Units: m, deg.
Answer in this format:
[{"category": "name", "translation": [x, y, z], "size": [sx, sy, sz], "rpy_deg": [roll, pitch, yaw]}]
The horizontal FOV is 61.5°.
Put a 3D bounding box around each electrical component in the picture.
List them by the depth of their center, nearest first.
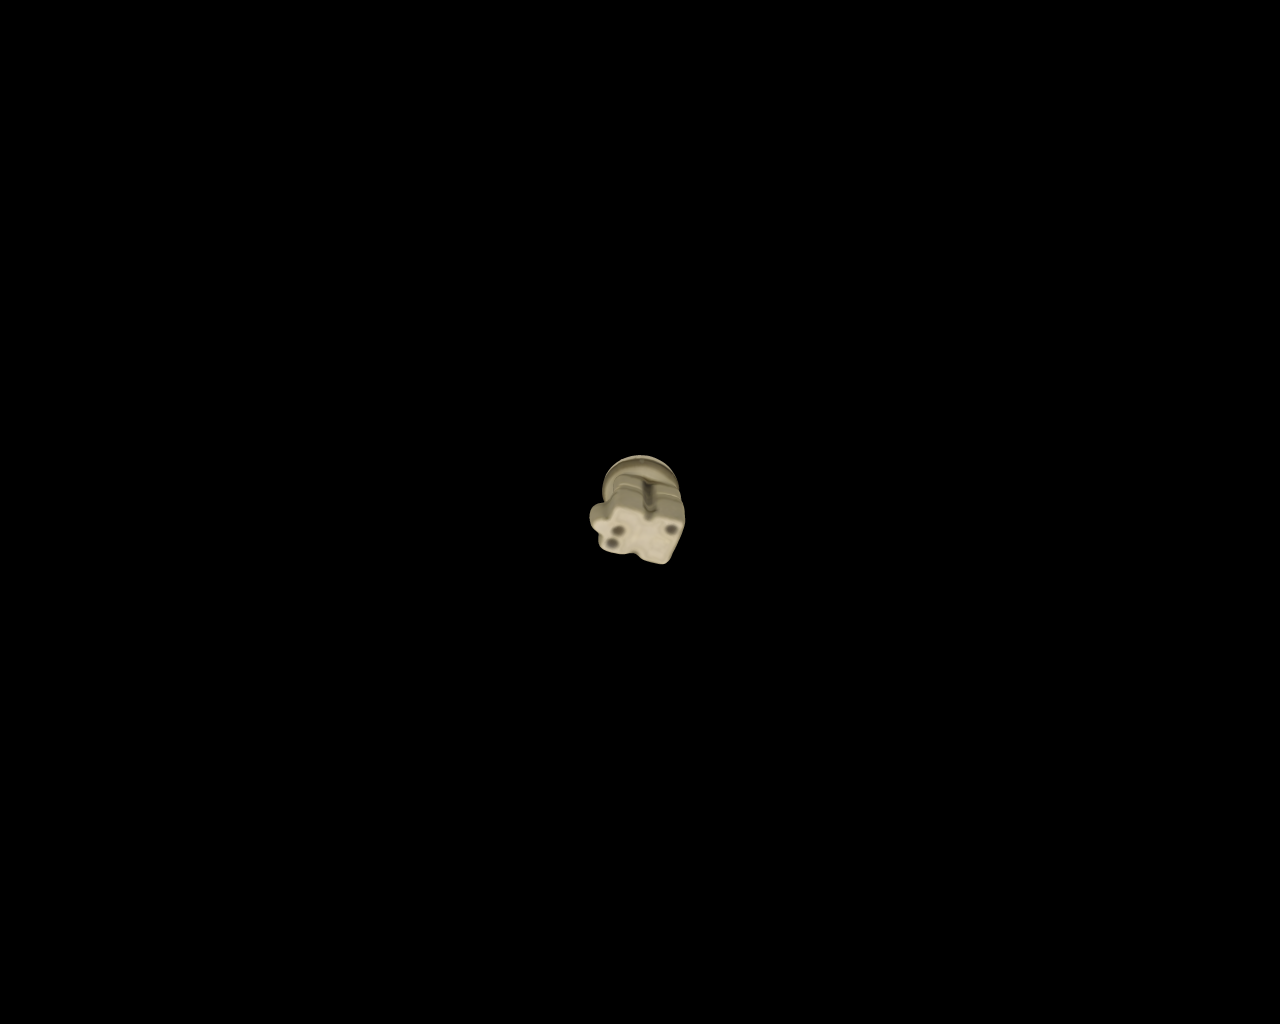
[{"category": "electrical component", "translation": [0.001, -0.003, 0.650], "size": [0.066, 0.048, 0.055], "rpy_deg": [15, 36, -11]}]
